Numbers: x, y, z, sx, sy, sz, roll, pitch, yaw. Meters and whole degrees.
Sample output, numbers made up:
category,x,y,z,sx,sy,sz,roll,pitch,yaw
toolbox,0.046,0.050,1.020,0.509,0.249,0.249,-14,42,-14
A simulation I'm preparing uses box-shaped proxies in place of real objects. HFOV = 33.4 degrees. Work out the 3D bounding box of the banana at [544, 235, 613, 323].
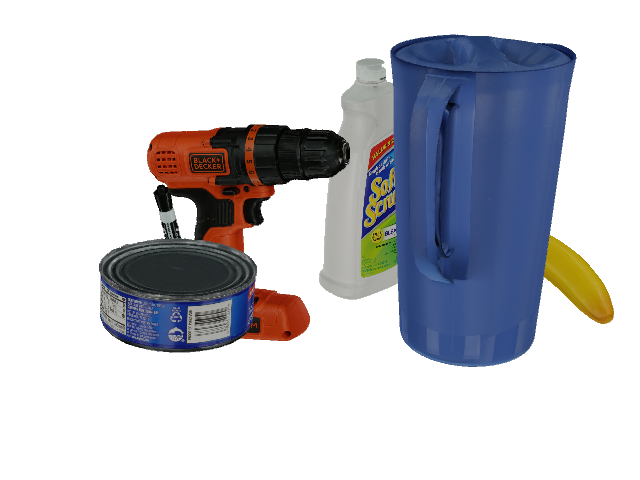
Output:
category,x,y,z,sx,sy,sz,roll,pitch,yaw
banana,0.196,0.017,1.013,0.198,0.069,0.037,24,-26,27

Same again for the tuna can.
category,x,y,z,sx,sy,sz,roll,pitch,yaw
tuna can,-0.078,0.029,0.587,0.086,0.034,0.086,4,20,-2

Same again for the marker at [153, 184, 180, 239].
category,x,y,z,sx,sy,sz,roll,pitch,yaw
marker,-0.167,-0.008,1.198,0.020,0.121,0.020,-7,31,4

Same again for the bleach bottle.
category,x,y,z,sx,sy,sz,roll,pitch,yaw
bleach bottle,0.048,-0.068,1.150,0.102,0.251,0.068,-19,30,-35

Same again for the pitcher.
category,x,y,z,sx,sy,sz,roll,pitch,yaw
pitcher,0.112,-0.028,0.807,0.149,0.243,0.145,-7,22,-17

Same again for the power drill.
category,x,y,z,sx,sy,sz,roll,pitch,yaw
power drill,-0.056,-0.009,0.930,0.185,0.188,0.057,2,17,24
